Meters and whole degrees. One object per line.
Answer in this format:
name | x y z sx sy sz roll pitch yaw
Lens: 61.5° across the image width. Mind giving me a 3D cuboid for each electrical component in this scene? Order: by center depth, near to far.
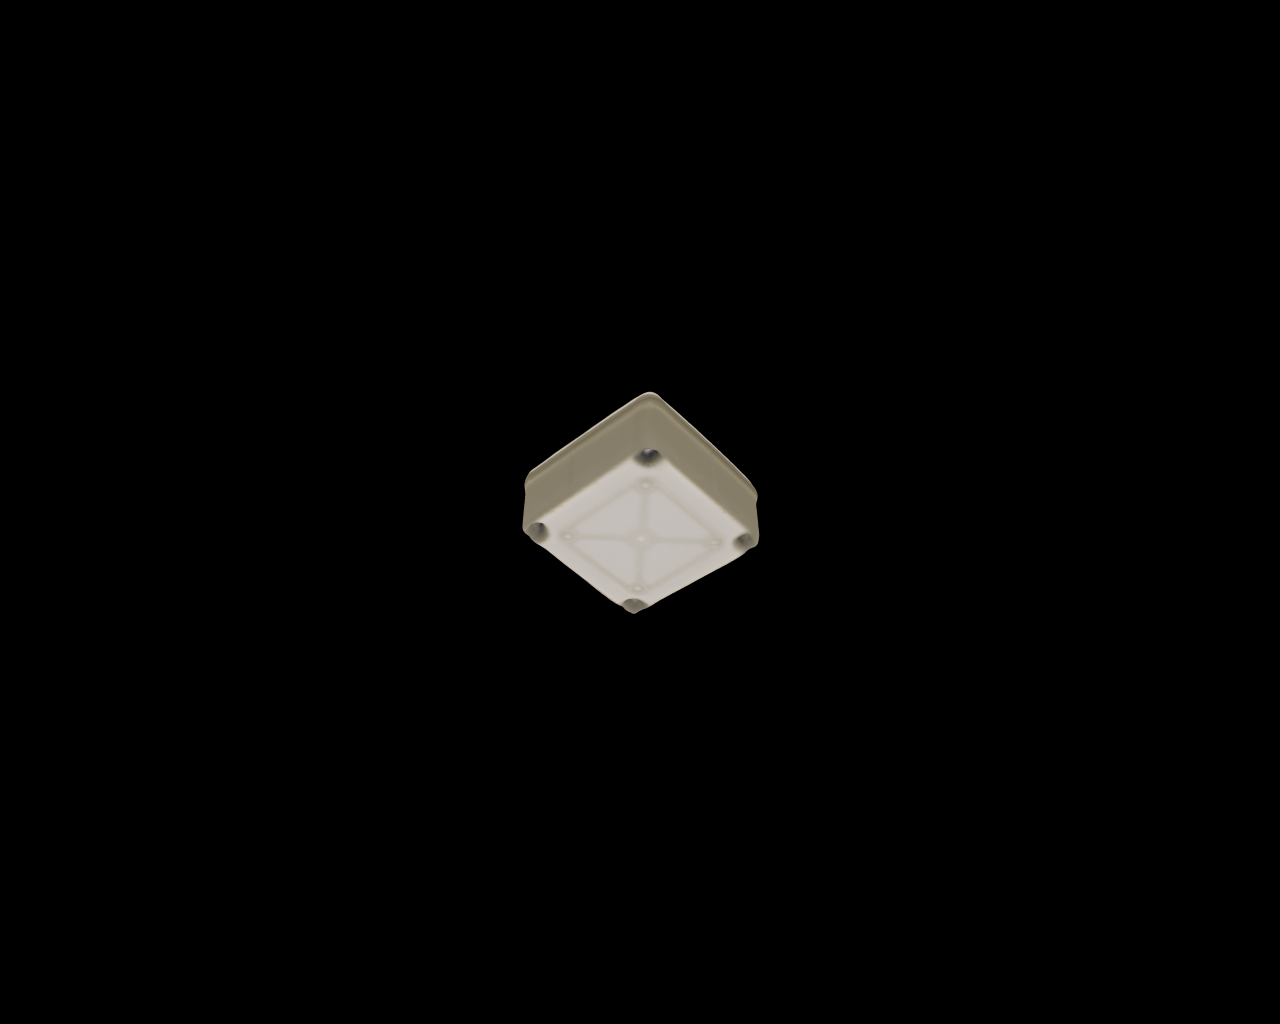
electrical component | 0.001 -0.003 0.650 0.108 0.056 0.108 -32 -54 27
